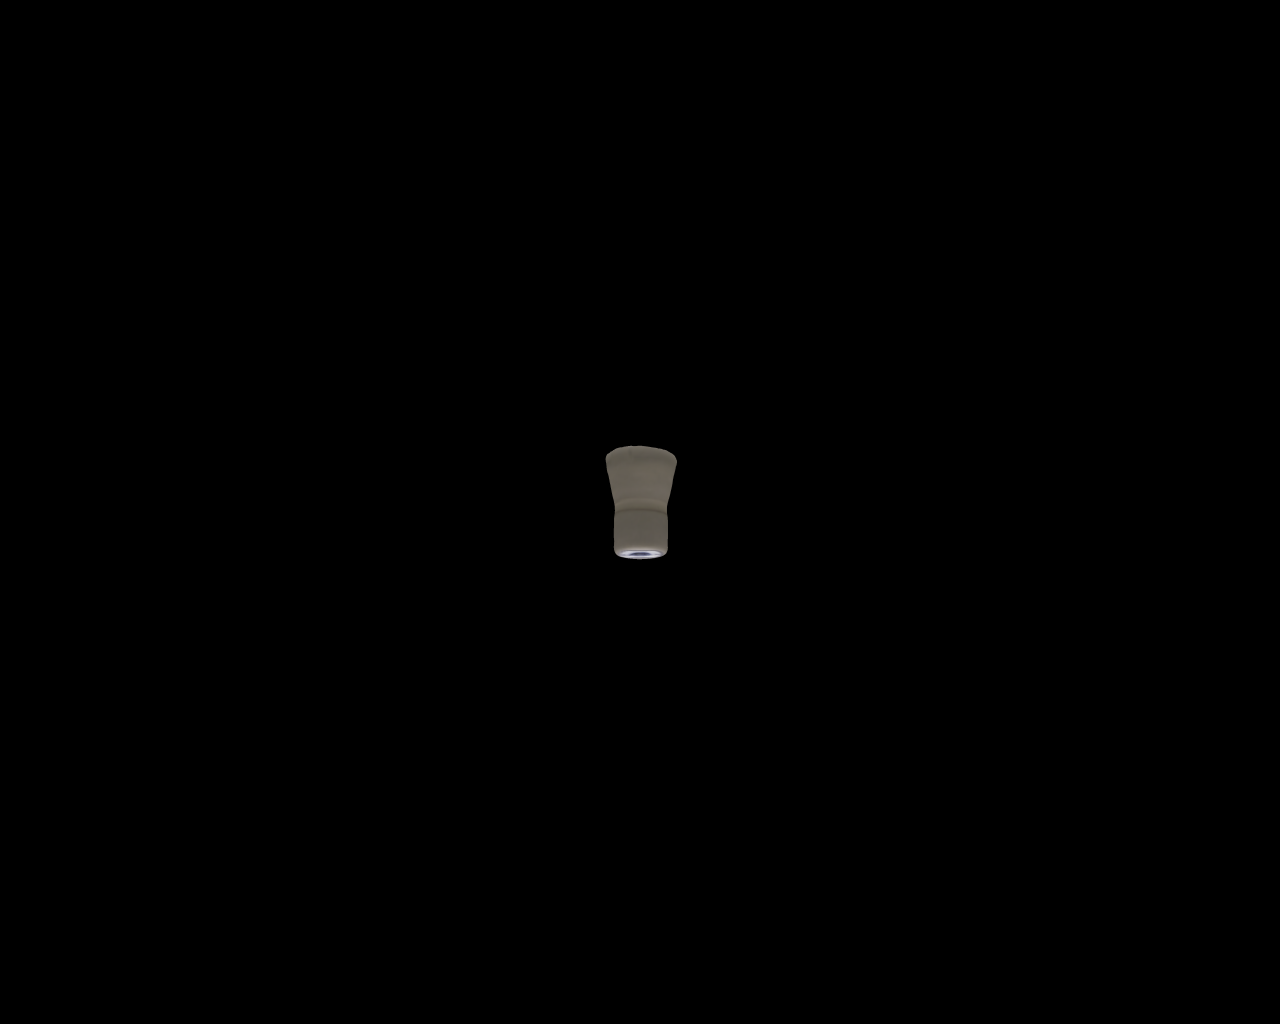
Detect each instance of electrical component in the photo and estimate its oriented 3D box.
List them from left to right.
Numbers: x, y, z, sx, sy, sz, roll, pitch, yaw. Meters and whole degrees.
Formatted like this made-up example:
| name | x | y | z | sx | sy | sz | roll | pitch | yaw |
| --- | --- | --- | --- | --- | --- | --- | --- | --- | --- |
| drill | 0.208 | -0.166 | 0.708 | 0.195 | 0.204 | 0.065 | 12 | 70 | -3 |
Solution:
| name | x | y | z | sx | sy | sz | roll | pitch | yaw |
| --- | --- | --- | --- | --- | --- | --- | --- | --- | --- |
| electrical component | 0.001 | -0.003 | 0.650 | 0.044 | 0.065 | 0.044 | 0 | -15 | 0 |
